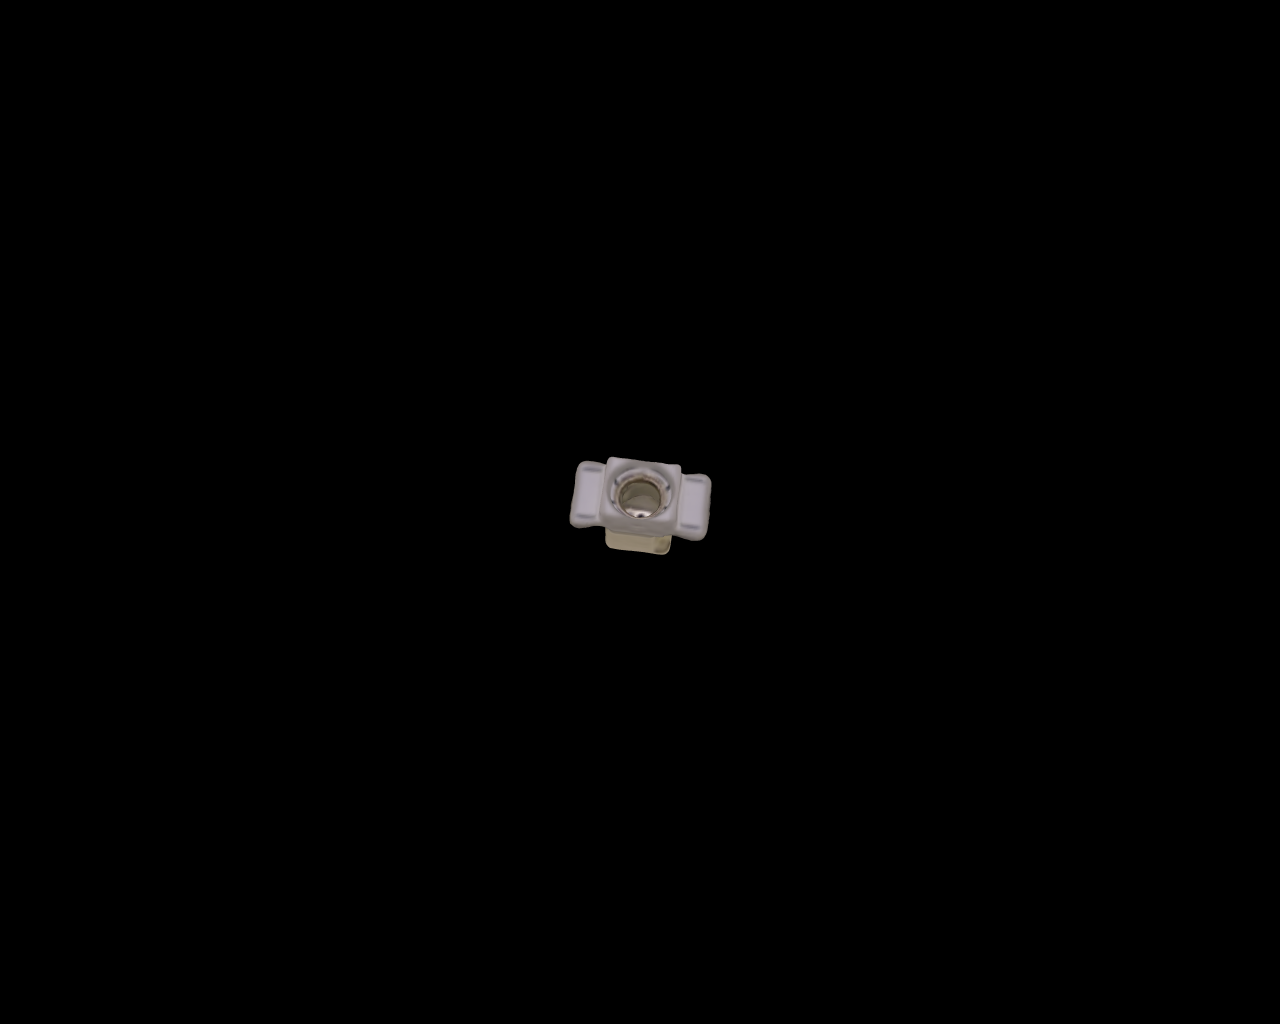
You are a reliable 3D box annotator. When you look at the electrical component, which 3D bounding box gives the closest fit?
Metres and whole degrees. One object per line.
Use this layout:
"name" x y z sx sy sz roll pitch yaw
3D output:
"electrical component" 0.001 -0.003 0.650 0.081 0.042 0.063 8 -23 3
